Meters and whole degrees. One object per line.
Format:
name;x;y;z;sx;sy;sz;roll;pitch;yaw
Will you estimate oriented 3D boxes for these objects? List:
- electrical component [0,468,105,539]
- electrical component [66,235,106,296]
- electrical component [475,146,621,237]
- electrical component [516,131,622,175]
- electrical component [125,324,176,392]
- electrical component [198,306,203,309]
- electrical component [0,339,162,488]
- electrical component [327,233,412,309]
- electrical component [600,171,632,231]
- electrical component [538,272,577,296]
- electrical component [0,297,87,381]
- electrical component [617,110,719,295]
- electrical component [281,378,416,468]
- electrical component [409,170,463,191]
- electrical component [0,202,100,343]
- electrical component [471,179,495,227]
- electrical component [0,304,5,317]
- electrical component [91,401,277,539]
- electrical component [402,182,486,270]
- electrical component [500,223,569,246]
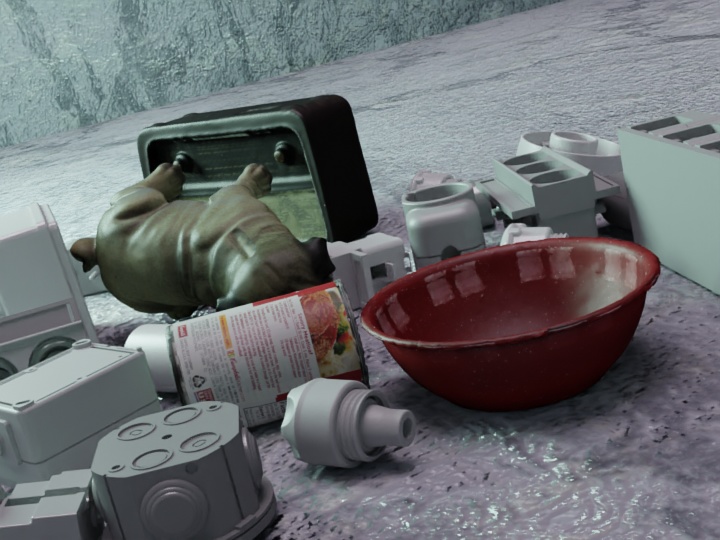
electrical component;-0.149;0.119;0.488;0.055;0.048;0.066;-6;16;-2
electrical component;-0.225;-0.004;0.973;0.083;0.047;0.075;-12;16;4
electrical component;0.140;-0.050;0.811;0.079;0.063;0.121;-14;16;-2
electrical component;0.178;-0.084;0.921;0.099;0.064;0.099;6;19;-2
electrical component;-0.105;0.056;0.674;0.081;0.043;0.043;-1;19;35
electrical component;-0.139;-0.010;0.891;0.047;0.065;0.077;-5;18;28
electrical component;-0.163;0.085;0.585;0.062;0.061;0.096;2;22;43
electrical component;0.000;0.000;0.791;0.064;0.042;0.081;-16;16;-24
electrical component;0.203;-0.052;0.806;0.043;0.043;0.081;-16;16;-11
electrical component;0.118;0.010;0.661;0.078;0.040;0.040;-4;18;30
electrical component;-0.226;0.073;0.668;0.121;0.078;0.063;-17;-6;-14
electrical component;0.226;-0.045;0.677;0.062;0.089;0.150;-15;16;-6
electrical component;-0.003;0.075;0.526;0.062;0.043;0.043;-1;20;32
electrical component;0.077;-0.064;0.949;0.062;0.048;0.048;5;22;28
electrical component;-0.245;0.012;0.819;0.056;0.108;0.109;-20;17;-15
electrical component;0.087;-0.052;0.907;0.046;0.040;0.040;-16;15;9
electrical component;-0.349;0.016;0.996;0.100;0.048;0.100;-4;18;27
electrical component;-0.082;0.098;0.493;0.080;0.051;0.080;-12;16;3
electrical component;0.064;-0.030;0.812;0.054;0.059;0.095;-12;16;4
electrical component;0.125;-0.007;0.712;0.062;0.048;0.048;0;19;19
